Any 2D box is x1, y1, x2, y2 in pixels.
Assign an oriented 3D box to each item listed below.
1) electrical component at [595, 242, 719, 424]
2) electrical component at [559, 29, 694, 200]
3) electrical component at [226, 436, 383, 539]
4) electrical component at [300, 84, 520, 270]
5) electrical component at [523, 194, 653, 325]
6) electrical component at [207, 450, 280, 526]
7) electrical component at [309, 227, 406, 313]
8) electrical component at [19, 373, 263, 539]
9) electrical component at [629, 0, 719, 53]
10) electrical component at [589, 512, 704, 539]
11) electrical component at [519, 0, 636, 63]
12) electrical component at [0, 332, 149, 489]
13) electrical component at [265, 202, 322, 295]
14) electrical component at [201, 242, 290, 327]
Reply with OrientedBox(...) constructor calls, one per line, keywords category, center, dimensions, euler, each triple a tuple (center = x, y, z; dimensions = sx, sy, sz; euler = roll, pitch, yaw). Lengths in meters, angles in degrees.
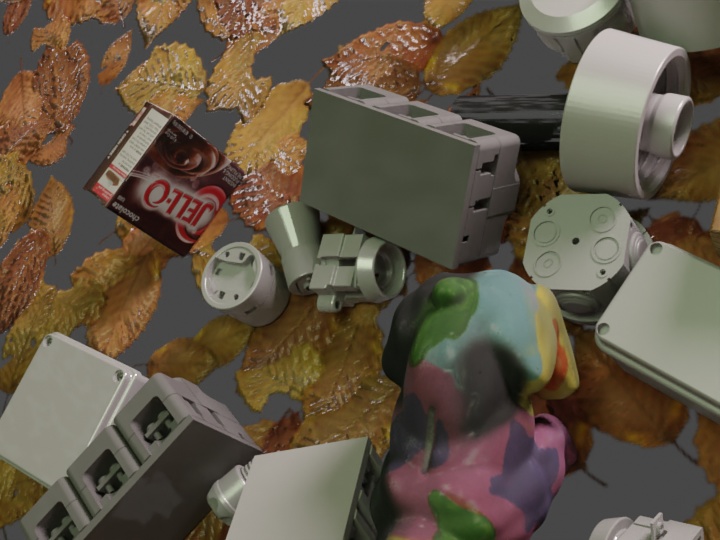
OrientedBox(category="electrical component", center=(0.207, 0.041, 0.638), dimensions=(0.113, 0.057, 0.078), euler=(31, 85, 37))
OrientedBox(category="electrical component", center=(0.179, -0.097, 0.694), dimensions=(0.060, 0.108, 0.108), euler=(17, 77, 29))
OrientedBox(category="electrical component", center=(-0.034, 0.187, 0.670), dimensions=(0.089, 0.061, 0.150), euler=(-14, 36, 25))
OrientedBox(category="electrical component", center=(0.035, -0.072, 0.775), dimensions=(0.150, 0.062, 0.089), euler=(26, 117, 36))
OrientedBox(category="electrical component", center=(0.148, -0.008, 0.700), dimensions=(0.080, 0.051, 0.080), euler=(-14, 60, 25))
OrientedBox(category="electrical component", center=(-0.077, 0.152, 0.766), dimensions=(0.061, 0.035, 0.035), euler=(-41, 53, 4))
OrientedBox(category="electrical component", center=(0.000, 0.000, 0.788), dimensions=(0.055, 0.048, 0.066), euler=(-1, 66, 38))
OrientedBox(category="electrical component", center=(-0.159, 0.154, 0.778), dimensions=(0.150, 0.089, 0.062), euler=(-47, 53, 2))
OrientedBox(category="electrical component", center=(0.227, -0.186, 0.714), dimensions=(0.099, 0.064, 0.099), euler=(-14, 28, 8))
OrientedBox(category="electrical component", center=(0.161, 0.167, 0.607), dimensions=(0.055, 0.048, 0.066), euler=(5, 113, 40))
OrientedBox(category="electrical component", center=(0.161, -0.195, 0.784), dimensions=(0.080, 0.051, 0.080), euler=(-13, 61, 25))
OrientedBox(category="electrical component", center=(-0.223, 0.119, 0.854), dimensions=(0.109, 0.056, 0.108), euler=(19, 77, 36))
OrientedBox(category="electrical component", center=(-0.045, -0.014, 0.824), dimensions=(0.044, 0.044, 0.065), euler=(-26, 61, 17))
OrientedBox(category="electrical component", center=(-0.087, 0.013, 0.831), dimensions=(0.055, 0.047, 0.055), euler=(-13, 61, 25))
